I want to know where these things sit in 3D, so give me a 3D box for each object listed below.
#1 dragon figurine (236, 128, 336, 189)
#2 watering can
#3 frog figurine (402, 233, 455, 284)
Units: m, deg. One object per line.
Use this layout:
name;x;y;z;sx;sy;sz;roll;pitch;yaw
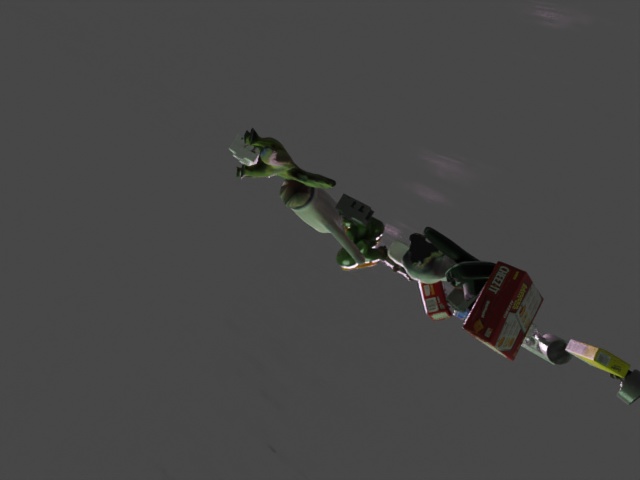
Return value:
dragon figurine;-0.070;-0.178;1.251;0.242;0.122;0.413;14;-174;-21
watering can;0.004;-0.073;1.452;0.221;0.103;0.354;39;-171;-36
frog figurine;0.290;0.071;1.319;0.137;0.125;0.156;2;146;40
